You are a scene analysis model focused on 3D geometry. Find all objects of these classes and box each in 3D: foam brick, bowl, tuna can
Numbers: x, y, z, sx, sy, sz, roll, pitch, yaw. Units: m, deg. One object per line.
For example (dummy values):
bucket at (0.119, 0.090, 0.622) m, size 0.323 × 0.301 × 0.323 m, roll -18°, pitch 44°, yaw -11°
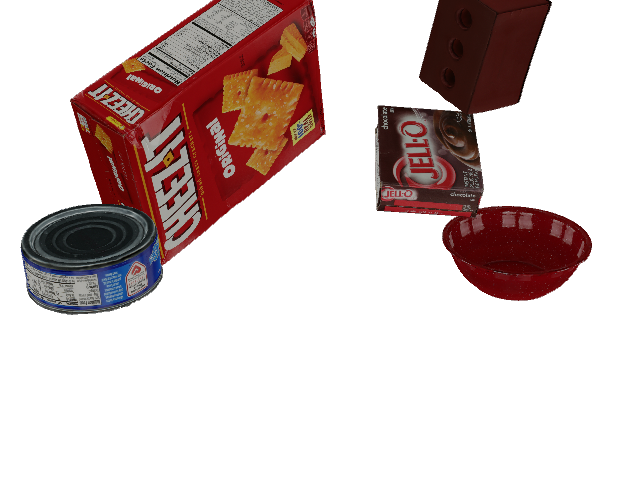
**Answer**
foam brick at (0.107, -0.131, 0.703) m, size 0.051 × 0.078 × 0.053 m, roll -19°, pitch 47°, yaw -33°
bowl at (0.214, 0.020, 1.175) m, size 0.162 × 0.055 × 0.162 m, roll -1°, pitch 28°, yaw 0°
tuna can at (-0.143, 0.010, 0.670) m, size 0.086 × 0.034 × 0.086 m, roll -1°, pitch 29°, yaw 1°

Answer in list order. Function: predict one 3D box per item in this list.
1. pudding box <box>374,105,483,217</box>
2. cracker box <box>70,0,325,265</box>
pudding box at (0.094, -0.072, 0.955) m, size 0.090 × 0.039 × 0.113 m, roll 4°, pitch 43°, yaw -3°
cracker box at (-0.091, -0.102, 0.902) m, size 0.072 × 0.164 × 0.213 m, roll 33°, pitch 60°, yaw 28°
